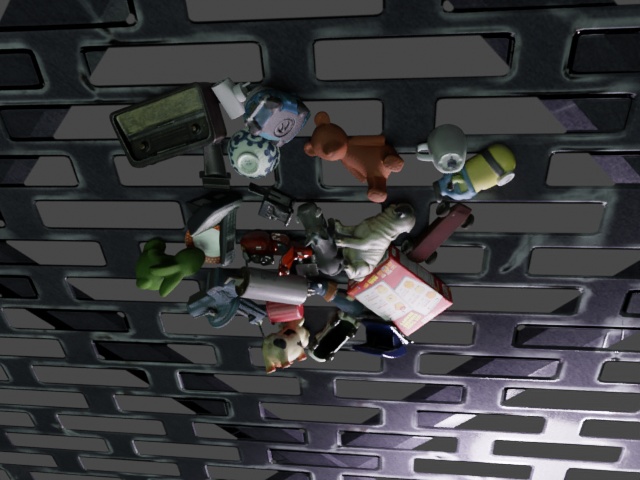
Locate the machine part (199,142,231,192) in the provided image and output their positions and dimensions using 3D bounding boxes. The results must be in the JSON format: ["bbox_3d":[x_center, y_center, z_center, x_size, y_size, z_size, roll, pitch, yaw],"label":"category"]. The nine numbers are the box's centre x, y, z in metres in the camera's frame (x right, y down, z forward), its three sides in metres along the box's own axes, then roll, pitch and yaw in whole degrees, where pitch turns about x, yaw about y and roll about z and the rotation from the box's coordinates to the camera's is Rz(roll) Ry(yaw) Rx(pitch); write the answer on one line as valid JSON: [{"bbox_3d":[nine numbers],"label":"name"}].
[{"bbox_3d":[-0.245,-0.175,1.241,0.084,0.039,0.138,10,127,7],"label":"machine part"}]

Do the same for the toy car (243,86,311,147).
[{"bbox_3d":[-0.104,-0.267,1.112,0.109,0.161,0.103,-49,64,23],"label":"toy car"}]

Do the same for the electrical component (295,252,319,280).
[{"bbox_3d":[-0.030,0.072,1.390,0.063,0.021,0.093,-3,123,9],"label":"electrical component"}]

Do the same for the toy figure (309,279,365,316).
[{"bbox_3d":[0.042,0.146,1.411,0.154,0.058,0.064,31,115,-7],"label":"toy figure"}]

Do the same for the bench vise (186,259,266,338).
[{"bbox_3d":[-0.223,0.162,1.426,0.223,0.129,0.240,-36,132,18],"label":"bench vise"}]

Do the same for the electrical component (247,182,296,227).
[{"bbox_3d":[-0.118,-0.088,1.261,0.119,0.075,0.047,20,124,-11],"label":"electrical component"}]

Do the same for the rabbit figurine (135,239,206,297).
[{"bbox_3d":[-0.377,0.061,1.350,0.170,0.159,0.121,-15,111,20],"label":"rabbit figurine"}]

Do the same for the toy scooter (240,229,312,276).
[{"bbox_3d":[-0.114,0.035,1.308,0.184,0.135,0.075,7,125,5],"label":"toy scooter"}]

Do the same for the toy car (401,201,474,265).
[{"bbox_3d":[0.276,-0.018,1.268,0.089,0.053,0.202,24,128,-17],"label":"toy car"}]

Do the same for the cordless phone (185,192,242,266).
[{"bbox_3d":[-0.249,-0.014,1.274,0.089,0.146,0.184,10,112,22],"label":"cordless phone"}]

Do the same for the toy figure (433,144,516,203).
[{"bbox_3d":[0.332,-0.141,1.160,0.180,0.082,0.089,-19,122,22],"label":"toy figure"}]

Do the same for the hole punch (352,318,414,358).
[{"bbox_3d":[0.162,0.274,1.426,0.142,0.092,0.115,-2,146,43],"label":"hole punch"}]

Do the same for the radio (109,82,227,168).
[{"bbox_3d":[-0.324,-0.245,1.162,0.230,0.073,0.131,-14,103,18],"label":"radio"}]

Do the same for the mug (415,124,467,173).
[{"bbox_3d":[0.257,-0.185,1.123,0.110,0.107,0.080,0,123,5],"label":"mug"}]

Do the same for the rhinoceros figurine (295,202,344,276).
[{"bbox_3d":[-0.003,-0.004,1.279,0.073,0.112,0.190,-12,114,20],"label":"rhinoceros figurine"}]

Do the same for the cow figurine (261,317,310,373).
[{"bbox_3d":[-0.090,0.270,1.446,0.085,0.195,0.127,-20,84,25],"label":"cow figurine"}]

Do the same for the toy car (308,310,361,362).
[{"bbox_3d":[0.037,0.268,1.498,0.073,0.056,0.201,33,121,-7],"label":"toy car"}]

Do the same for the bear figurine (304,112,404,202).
[{"bbox_3d":[0.066,-0.182,1.141,0.196,0.132,0.120,20,123,-14],"label":"bear figurine"}]

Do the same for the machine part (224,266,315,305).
[{"bbox_3d":[-0.118,0.112,1.320,0.243,0.079,0.079,14,129,-32],"label":"machine part"}]

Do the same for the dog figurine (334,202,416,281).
[{"bbox_3d":[0.143,0.007,1.268,0.191,0.121,0.172,-14,130,10],"label":"dog figurine"}]
